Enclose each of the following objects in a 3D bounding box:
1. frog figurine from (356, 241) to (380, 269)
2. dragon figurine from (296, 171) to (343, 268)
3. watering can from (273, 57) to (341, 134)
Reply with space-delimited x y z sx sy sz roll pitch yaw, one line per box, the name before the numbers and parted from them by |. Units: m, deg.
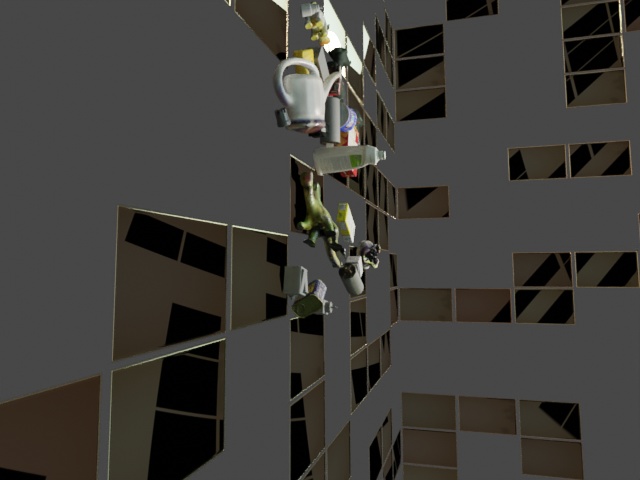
frog figurine | 0.216 0.070 2.482 0.159 0.123 0.137 -172 -111 -70
dragon figurine | 0.005 -0.087 1.737 0.402 0.122 0.248 64 21 -57
watering can | -0.024 -0.442 1.590 0.350 0.104 0.223 -15 103 -53
